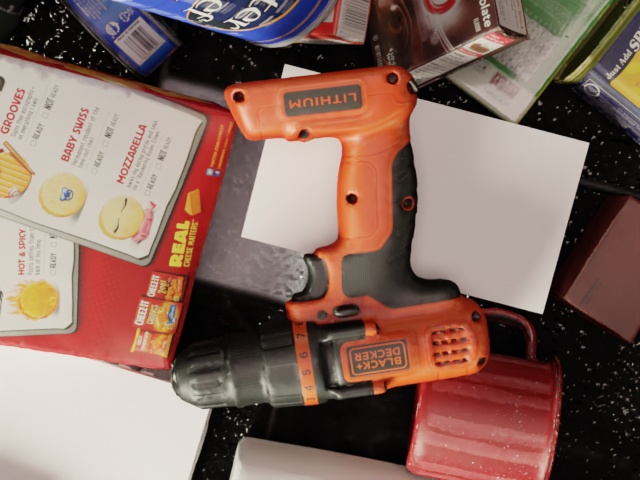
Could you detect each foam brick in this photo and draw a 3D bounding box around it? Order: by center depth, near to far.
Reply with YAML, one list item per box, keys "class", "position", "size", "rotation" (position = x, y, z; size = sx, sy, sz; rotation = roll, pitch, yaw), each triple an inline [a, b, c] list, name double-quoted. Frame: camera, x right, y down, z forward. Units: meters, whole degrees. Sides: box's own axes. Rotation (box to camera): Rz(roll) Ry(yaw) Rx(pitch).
- class: "foam brick"
  position: [0.188, 0.016, 0.670]
  size: [0.053, 0.051, 0.078]
  rotation: [33, 93, -1]

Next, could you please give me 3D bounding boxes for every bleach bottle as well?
- class: "bleach bottle"
  position: [0.061, 0.198, 0.678]
  size: [0.250, 0.068, 0.102]
  rotation: [13, 94, -3]

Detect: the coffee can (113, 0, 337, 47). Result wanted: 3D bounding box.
- class: "coffee can"
  position: [-0.064, -0.169, 0.584]
  size: [0.103, 0.140, 0.103]
  rotation: [-3, 86, 38]

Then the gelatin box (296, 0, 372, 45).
- class: "gelatin box"
  position: [0.000, -0.165, 0.649]
  size: [0.030, 0.073, 0.089]
  rotation: [6, 94, -45]

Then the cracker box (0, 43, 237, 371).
- class: "cracker box"
  position: [-0.172, -0.025, 0.619]
  size: [0.213, 0.072, 0.164]
  rotation: [12, 99, -23]

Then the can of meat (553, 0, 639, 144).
- class: "can of meat"
  position: [0.211, -0.113, 0.659]
  size: [0.084, 0.057, 0.102]
  rotation: [38, 94, -5]

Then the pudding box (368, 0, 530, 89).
- class: "pudding box"
  position: [0.068, -0.156, 0.630]
  size: [0.090, 0.039, 0.113]
  rotation: [-21, 76, 42]

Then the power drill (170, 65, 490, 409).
- class: "power drill"
  position: [-0.004, 0.001, 0.605]
  size: [0.184, 0.057, 0.188]
  rotation: [-8, 99, -2]

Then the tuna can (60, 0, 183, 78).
- class: "tuna can"
  position: [-0.124, -0.139, 0.643]
  size: [0.034, 0.086, 0.086]
  rotation: [-43, 93, 4]

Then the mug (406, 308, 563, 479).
- class: "mug"
  position: [0.101, 0.099, 0.661]
  size: [0.081, 0.093, 0.117]
  rotation: [10, 78, 4]
